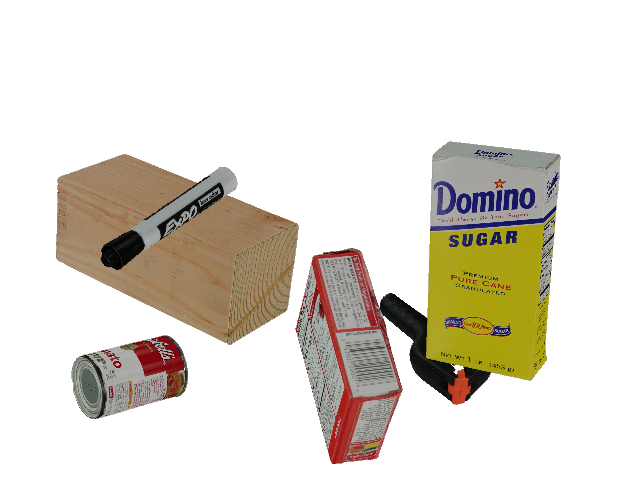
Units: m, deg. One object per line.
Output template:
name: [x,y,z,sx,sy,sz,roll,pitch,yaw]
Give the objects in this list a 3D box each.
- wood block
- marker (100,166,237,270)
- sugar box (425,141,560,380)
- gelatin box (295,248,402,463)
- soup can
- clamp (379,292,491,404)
wood block: [-0.132,0.003,0.961,0.206,0.090,0.090,22,29,27]
marker: [-0.101,-0.015,0.715,0.020,0.020,0.120,0,28,42]
sugar box: [0.133,0.016,0.839,0.093,0.176,0.048,9,25,26]
gelatin box: [0.014,0.061,0.561,0.030,0.089,0.073,-6,-36,-13]
soup can: [-0.200,0.142,1.116,0.102,0.068,0.069,-11,7,-40]
clamp: [0.133,0.098,1.036,0.120,0.039,0.171,-8,30,-8]
